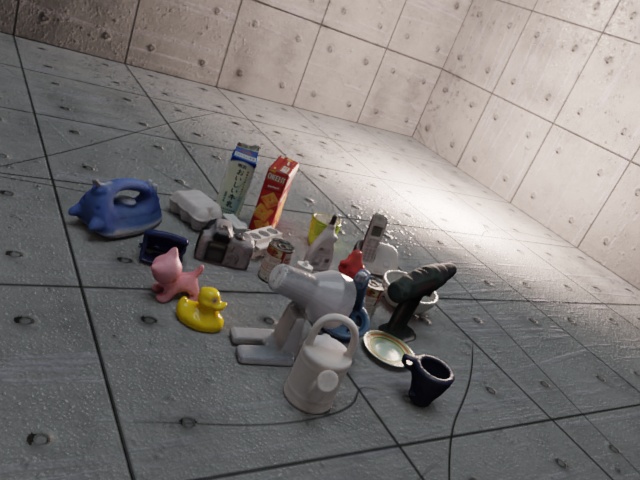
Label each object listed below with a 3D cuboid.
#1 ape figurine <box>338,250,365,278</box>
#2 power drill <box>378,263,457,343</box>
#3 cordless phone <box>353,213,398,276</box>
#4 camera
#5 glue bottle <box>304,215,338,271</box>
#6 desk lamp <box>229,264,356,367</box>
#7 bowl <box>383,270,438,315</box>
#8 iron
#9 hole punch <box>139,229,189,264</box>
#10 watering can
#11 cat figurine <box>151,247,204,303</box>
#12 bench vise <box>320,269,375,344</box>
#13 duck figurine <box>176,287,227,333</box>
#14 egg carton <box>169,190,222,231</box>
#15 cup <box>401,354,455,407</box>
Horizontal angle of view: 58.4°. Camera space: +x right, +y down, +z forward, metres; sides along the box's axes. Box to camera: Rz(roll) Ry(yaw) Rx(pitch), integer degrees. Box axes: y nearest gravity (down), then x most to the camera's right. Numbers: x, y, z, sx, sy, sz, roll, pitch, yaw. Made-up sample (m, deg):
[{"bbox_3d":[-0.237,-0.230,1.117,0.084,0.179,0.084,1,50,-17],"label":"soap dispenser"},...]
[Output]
[{"bbox_3d":[0.096,0.069,1.645,0.078,0.092,0.076,20,23,-5],"label":"ape figurine"},{"bbox_3d":[0.237,0.153,1.437,0.230,0.208,0.075,-5,35,-48],"label":"power drill"},{"bbox_3d":[0.185,0.015,1.726,0.148,0.185,0.094,11,25,-25],"label":"cordless phone"},{"bbox_3d":[-0.245,-0.006,1.484,0.143,0.101,0.136,15,24,-19],"label":"camera"},{"bbox_3d":[0.015,0.006,1.604,0.078,0.173,0.037,11,25,-26],"label":"glue bottle"},{"bbox_3d":[-0.052,0.149,1.171,0.204,0.213,0.117,9,26,-30],"label":"desk lamp"},{"bbox_3d":[0.241,0.159,1.602,0.167,0.075,0.167,19,23,-8],"label":"bowl"},{"bbox_3d":[-0.476,-0.096,1.417,0.118,0.141,0.259,32,25,23],"label":"iron"},{"bbox_3d":[-0.369,0.005,1.357,0.109,0.091,0.101,15,24,-17],"label":"hole punch"},{"bbox_3d":[0.011,0.228,1.079,0.101,0.194,0.172,10,26,-27],"label":"watering can"},{"bbox_3d":[-0.310,0.073,1.227,0.128,0.118,0.067,6,28,-35],"label":"cat figurine"},{"bbox_3d":[0.060,0.141,1.284,0.121,0.220,0.207,20,23,-5],"label":"bench vise"},{"bbox_3d":[-0.242,0.135,1.191,0.104,0.086,0.077,22,23,-1],"label":"duck figurine"},{"bbox_3d":[-0.347,-0.086,1.608,0.150,0.069,0.107,35,26,27],"label":"egg carton"},{"bbox_3d":[0.217,0.304,1.231,0.117,0.095,0.092,27,23,11],"label":"cup"}]
